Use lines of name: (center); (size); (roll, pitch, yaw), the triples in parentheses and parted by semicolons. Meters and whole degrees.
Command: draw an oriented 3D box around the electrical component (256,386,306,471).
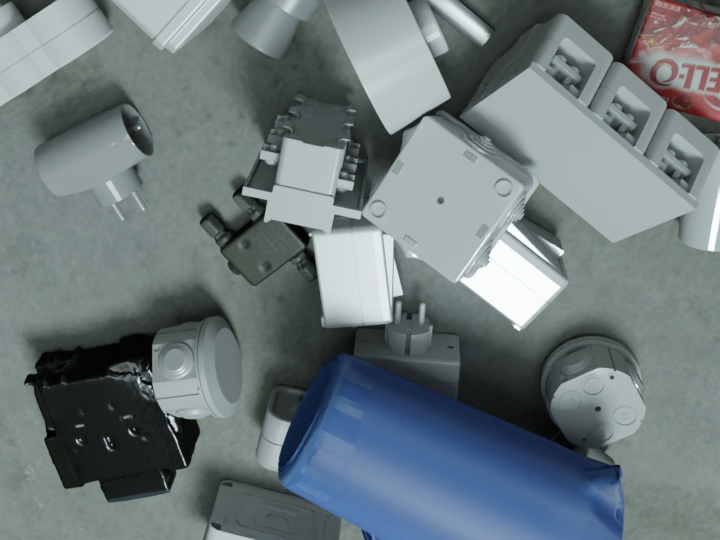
electrical component: (-0.035, 0.142, 0.889); (0.095, 0.053, 0.059); (14, 115, -3)

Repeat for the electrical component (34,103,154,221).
electrical component: (-0.190, -0.074, 0.806); (0.077, 0.043, 0.079); (-23, 112, 13)

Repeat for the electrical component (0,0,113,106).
electrical component: (-0.251, -0.165, 0.762); (0.138, 0.052, 0.073); (-28, 110, 16)

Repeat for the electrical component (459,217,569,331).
electrical component: (0.104, -0.014, 0.805); (0.096, 0.061, 0.061); (37, 111, -13)

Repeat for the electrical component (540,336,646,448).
electrical component: (0.186, 0.097, 0.857); (0.080, 0.051, 0.080); (1, 115, 3)

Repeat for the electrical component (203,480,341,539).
electrical component: (-0.077, 0.235, 0.922); (0.113, 0.078, 0.057); (15, 112, -4)

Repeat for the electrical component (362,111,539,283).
electrical component: (0.061, -0.050, 0.743); (0.100, 0.048, 0.099); (37, 108, 10)

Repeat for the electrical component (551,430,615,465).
electrical component: (0.183, 0.158, 0.892); (0.046, 0.040, 0.040); (37, 112, -19)

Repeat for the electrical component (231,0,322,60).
electrical component: (-0.057, -0.181, 0.747); (0.045, 0.045, 0.055); (32, 112, -11)

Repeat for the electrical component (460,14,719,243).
electrical component: (0.160, -0.097, 0.746); (0.150, 0.061, 0.089); (37, 154, -13)

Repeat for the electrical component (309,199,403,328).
electrical component: (0.000, 0.000, 0.817); (0.061, 0.061, 0.096); (-5, 114, 6)

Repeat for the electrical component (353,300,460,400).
electrical component: (0.038, 0.059, 0.850); (0.083, 0.047, 0.075); (4, 115, 2)

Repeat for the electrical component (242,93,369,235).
electrical component: (-0.033, -0.078, 0.751); (0.079, 0.121, 0.063); (12, 112, -2)

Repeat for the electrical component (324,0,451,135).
electrical component: (0.024, -0.153, 0.724); (0.060, 0.108, 0.108); (-25, 111, 8)

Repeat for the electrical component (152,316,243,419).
electrical component: (-0.128, 0.079, 0.853); (0.051, 0.080, 0.080); (-8, 114, 13)

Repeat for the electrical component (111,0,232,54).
electrical component: (-0.099, -0.206, 0.704); (0.056, 0.108, 0.109); (43, 110, -12)

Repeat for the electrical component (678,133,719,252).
electrical component: (0.278, -0.056, 0.784); (0.079, 0.044, 0.077); (3, 115, 2)
